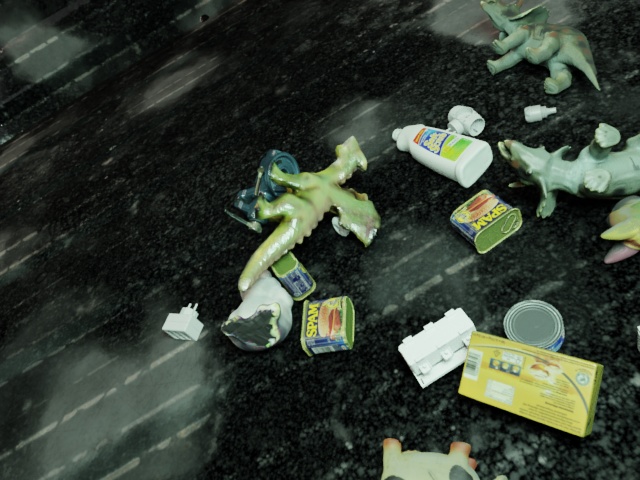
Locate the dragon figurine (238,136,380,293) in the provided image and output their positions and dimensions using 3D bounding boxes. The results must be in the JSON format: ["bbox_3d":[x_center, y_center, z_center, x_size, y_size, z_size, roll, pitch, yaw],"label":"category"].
[{"bbox_3d":[0.003,-0.053,1.046,0.119,0.243,0.419,89,14,-58],"label":"dragon figurine"}]

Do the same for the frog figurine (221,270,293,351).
[{"bbox_3d":[-0.119,0.139,1.020,0.121,0.136,0.162,47,10,-17],"label":"frog figurine"}]
